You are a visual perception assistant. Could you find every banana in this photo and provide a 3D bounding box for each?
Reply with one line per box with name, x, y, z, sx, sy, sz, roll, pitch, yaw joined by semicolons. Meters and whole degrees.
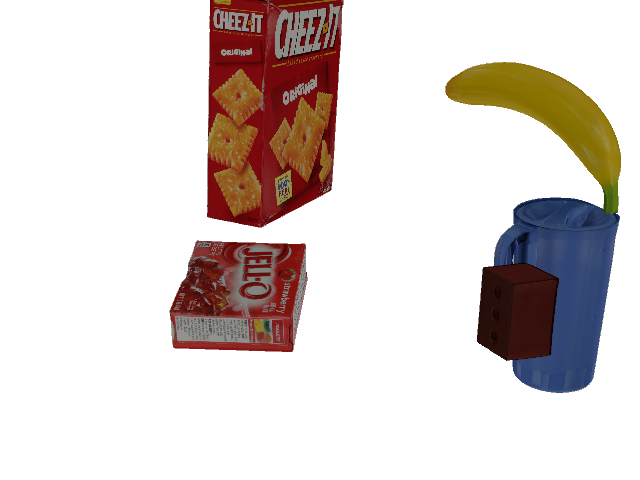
banana;0.172;-0.101;0.845;0.037;0.070;0.198;3;32;-42

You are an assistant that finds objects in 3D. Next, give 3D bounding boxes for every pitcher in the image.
pitcher;0.304;0.074;1.399;0.149;0.243;0.145;5;21;14

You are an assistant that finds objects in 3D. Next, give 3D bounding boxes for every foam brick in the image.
foam brick;0.182;0.065;0.992;0.051;0.078;0.053;-7;19;-25

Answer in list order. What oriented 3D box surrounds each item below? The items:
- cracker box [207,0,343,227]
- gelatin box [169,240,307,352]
cracker box;-0.042;-0.137;1.053;0.072;0.214;0.164;12;20;23
gelatin box;-0.048;0.032;0.661;0.073;0.030;0.089;2;30;5
